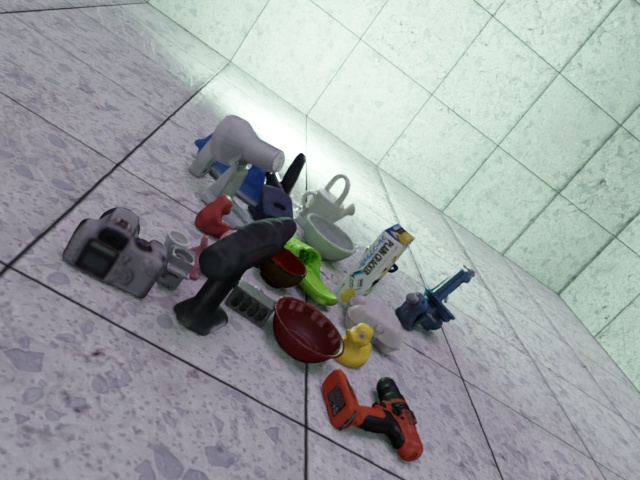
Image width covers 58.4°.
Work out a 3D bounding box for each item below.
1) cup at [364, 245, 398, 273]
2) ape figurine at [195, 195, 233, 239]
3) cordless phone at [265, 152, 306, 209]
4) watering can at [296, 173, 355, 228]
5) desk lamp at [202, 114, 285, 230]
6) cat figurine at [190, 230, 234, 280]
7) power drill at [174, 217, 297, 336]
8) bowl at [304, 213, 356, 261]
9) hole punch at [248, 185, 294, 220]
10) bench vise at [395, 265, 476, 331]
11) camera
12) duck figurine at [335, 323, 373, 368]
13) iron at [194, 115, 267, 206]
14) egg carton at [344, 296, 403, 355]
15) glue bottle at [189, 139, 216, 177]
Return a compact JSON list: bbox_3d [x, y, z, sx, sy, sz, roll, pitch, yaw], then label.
[{"bbox_3d":[0.156,0.082,1.622,0.118,0.095,0.091,29,20,-26],"label":"cup"},{"bbox_3d":[-0.223,-0.057,1.249,0.076,0.092,0.077,25,22,-33],"label":"ape figurine"},{"bbox_3d":[-0.096,-0.182,1.638,0.094,0.185,0.147,27,21,-29],"label":"cordless phone"},{"bbox_3d":[0.027,-0.109,1.680,0.100,0.194,0.173,48,20,27],"label":"watering can"},{"bbox_3d":[-0.190,-0.166,1.379,0.203,0.213,0.118,43,19,17],"label":"desk lamp"},{"bbox_3d":[-0.187,0.019,1.094,0.128,0.117,0.067,14,30,-51],"label":"cat figurine"},{"bbox_3d":[-0.143,0.053,0.951,0.075,0.208,0.230,41,18,10],"label":"power drill"},{"bbox_3d":[0.014,0.006,1.572,0.168,0.074,0.167,34,19,-13],"label":"bowl"},{"bbox_3d":[-0.116,-0.076,1.496,0.109,0.091,0.101,21,24,-41],"label":"hole punch"},{"bbox_3d":[0.324,0.160,1.548,0.121,0.219,0.208,45,20,22],"label":"bench vise"},{"bbox_3d":[-0.315,0.000,0.926,0.143,0.100,0.136,31,19,-19],"label":"camera"},{"bbox_3d":[0.077,0.210,1.181,0.105,0.086,0.077,19,26,-45],"label":"duck figurine"},{"bbox_3d":[-0.216,-0.216,1.565,0.258,0.141,0.119,43,19,16],"label":"iron"},{"bbox_3d":[0.124,0.196,1.330,0.150,0.069,0.107,35,18,-10],"label":"egg carton"},{"bbox_3d":[-0.270,-0.241,1.473,0.037,0.173,0.078,38,18,1],"label":"glue bottle"}]
